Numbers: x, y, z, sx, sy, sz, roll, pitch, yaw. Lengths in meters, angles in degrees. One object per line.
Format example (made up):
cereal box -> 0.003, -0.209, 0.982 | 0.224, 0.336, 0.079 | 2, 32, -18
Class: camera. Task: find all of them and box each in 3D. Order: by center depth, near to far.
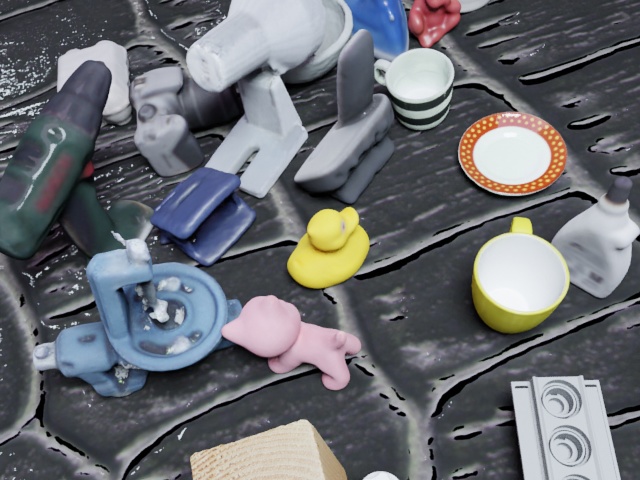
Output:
camera -> -0.183, -0.181, 0.788 | 0.136, 0.101, 0.143 | -13, 58, 2

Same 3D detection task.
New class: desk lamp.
desk lamp -> -0.077, -0.198, 0.713 | 0.117, 0.214, 0.203 | 22, 66, 21

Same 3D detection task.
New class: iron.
iron -> 0.062, -0.386, 0.842 | 0.118, 0.142, 0.257 | -25, 59, -5

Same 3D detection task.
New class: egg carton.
egg carton -> -0.337, -0.233, 0.864 | 0.107, 0.069, 0.150 | -16, 58, 0

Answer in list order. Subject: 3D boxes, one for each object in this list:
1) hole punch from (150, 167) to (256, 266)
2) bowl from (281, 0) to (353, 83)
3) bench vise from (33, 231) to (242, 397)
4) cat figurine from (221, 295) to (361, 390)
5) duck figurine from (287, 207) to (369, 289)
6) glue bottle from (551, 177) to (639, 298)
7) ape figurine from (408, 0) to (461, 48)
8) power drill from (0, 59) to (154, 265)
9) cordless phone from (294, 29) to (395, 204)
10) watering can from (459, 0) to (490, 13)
hole punch -> -0.151, -0.038, 0.704 | 0.100, 0.091, 0.109 | 32, 70, 25
bowl -> -0.031, -0.285, 0.838 | 0.167, 0.075, 0.167 | -4, 59, 7
bench vise -> -0.188, 0.087, 0.561 | 0.207, 0.220, 0.121 | -33, 60, -10
cat figurine -> -0.029, 0.096, 0.587 | 0.127, 0.118, 0.067 | 9, 62, 15
duck figurine -> 0.006, 0.002, 0.655 | 0.104, 0.086, 0.077 | -34, 60, -10
glue bottle -> 0.275, -0.007, 0.562 | 0.037, 0.173, 0.078 | -44, 62, -15
ape figurine -> 0.165, -0.339, 0.825 | 0.077, 0.092, 0.076 | -3, 59, 8
power drill -> -0.276, -0.061, 0.670 | 0.075, 0.209, 0.230 | 16, 64, 18
cordless phone -> 0.023, -0.145, 0.681 | 0.094, 0.185, 0.148 | 24, 67, 22
watering can -> 0.214, -0.434, 0.813 | 0.172, 0.194, 0.101 | 20, 65, 21
